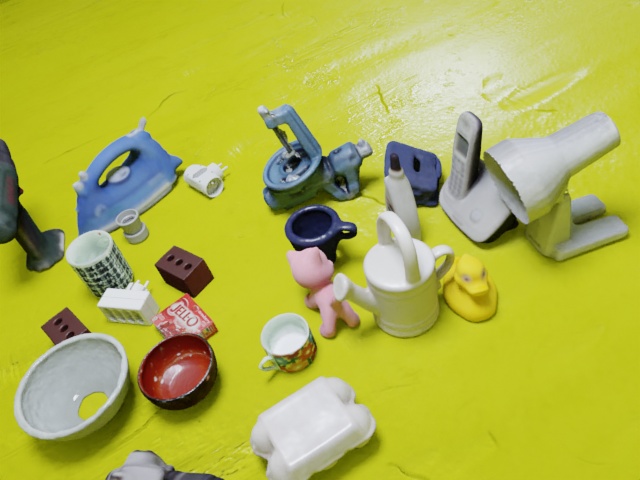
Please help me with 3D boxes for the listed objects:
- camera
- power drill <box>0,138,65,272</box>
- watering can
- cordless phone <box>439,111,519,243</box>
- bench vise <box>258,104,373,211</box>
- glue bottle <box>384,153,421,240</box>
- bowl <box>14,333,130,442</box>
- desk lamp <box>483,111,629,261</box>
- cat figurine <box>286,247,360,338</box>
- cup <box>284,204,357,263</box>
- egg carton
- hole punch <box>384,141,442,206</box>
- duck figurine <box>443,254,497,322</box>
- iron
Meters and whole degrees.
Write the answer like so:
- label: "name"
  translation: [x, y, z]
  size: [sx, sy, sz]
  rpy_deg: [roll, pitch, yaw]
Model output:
- label: "camera"
  translation: [-0.186, 0.323, 0.674]
  size: [0.136, 0.101, 0.143]
  rpy_deg: [-3, 46, 13]
- label: "power drill"
  translation: [-0.562, -0.052, 1.064]
  size: [0.075, 0.209, 0.229]
  rpy_deg: [-21, 45, -5]
- label: "watering can"
  translation: [0.106, 0.046, 0.799]
  size: [0.173, 0.194, 0.100]
  rpy_deg: [-39, 49, -22]
- label: "cordless phone"
  translation: [0.252, -0.100, 0.908]
  size: [0.094, 0.185, 0.147]
  rpy_deg: [-26, 46, -10]
- label: "bench vise"
  translation: [-0.021, -0.164, 1.019]
  size: [0.207, 0.220, 0.121]
  rpy_deg: [-27, 46, -11]
- label: "glue bottle"
  translation: [0.127, -0.071, 0.922]
  size: [0.037, 0.173, 0.078]
  rpy_deg: [-23, 45, -7]
- label: "bowl"
  translation: [-0.345, 0.223, 0.833]
  size: [0.167, 0.075, 0.167]
  rpy_deg: [-8, 45, 8]
- label: "desk lamp"
  translation: [0.347, -0.077, 0.840]
  size: [0.203, 0.214, 0.117]
  rpy_deg: [-20, 45, -4]
- label: "cat figurine"
  translation: [0.001, 0.065, 0.863]
  size: [0.067, 0.118, 0.127]
  rpy_deg: [-27, 46, -11]
- label: "cup"
  translation: [0.009, 0.003, 0.938]
  size: [0.117, 0.095, 0.092]
  rpy_deg: [0, 47, 15]
- label: "egg carton"
  translation: [-0.010, 0.244, 0.727]
  size: [0.150, 0.069, 0.107]
  rpy_deg: [-30, 47, -14]
- label: "hole punch"
  translation: [0.165, -0.122, 1.020]
  size: [0.101, 0.091, 0.108]
  rpy_deg: [-2, 46, 13]
- label: "duck figurine"
  translation: [0.218, 0.056, 0.837]
  size: [0.077, 0.086, 0.104]
  rpy_deg: [-17, 45, -1]
- label: "iron"
  translation: [-0.405, -0.124, 1.139]
  size: [0.118, 0.142, 0.259]
  rpy_deg: [22, 56, 32]
